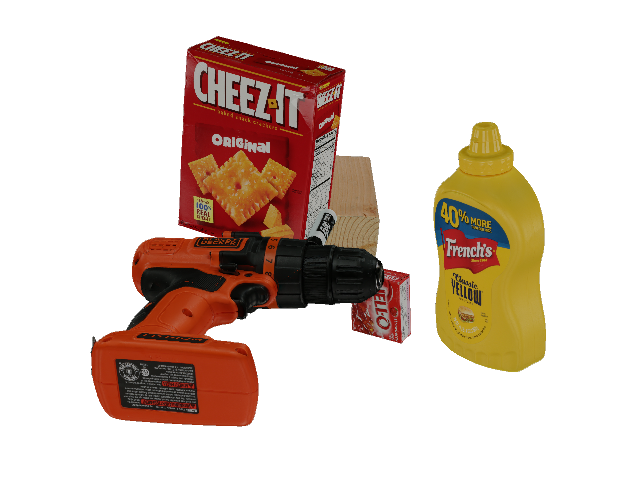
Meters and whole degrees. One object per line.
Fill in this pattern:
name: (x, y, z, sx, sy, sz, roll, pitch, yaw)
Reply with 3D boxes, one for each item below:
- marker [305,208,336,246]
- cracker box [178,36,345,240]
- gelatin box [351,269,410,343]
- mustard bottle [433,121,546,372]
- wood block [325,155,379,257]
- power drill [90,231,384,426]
marker: (-0.001, -0.006, 0.991, 0.020, 0.020, 0.121, 0, 16, 8)
cracker box: (-0.070, -0.098, 1.172, 0.164, 0.214, 0.072, 18, 30, 22)
gelatin box: (0.075, 0.078, 1.340, 0.073, 0.089, 0.030, 13, 30, 31)
mustard bottle: (0.130, 0.002, 0.830, 0.058, 0.192, 0.096, -20, 28, -32)
wood block: (0.030, -0.041, 1.529, 0.091, 0.090, 0.206, 3, 28, -3)
power drill: (-0.058, 0.051, 0.712, 0.184, 0.057, 0.187, 0, 23, 11)
